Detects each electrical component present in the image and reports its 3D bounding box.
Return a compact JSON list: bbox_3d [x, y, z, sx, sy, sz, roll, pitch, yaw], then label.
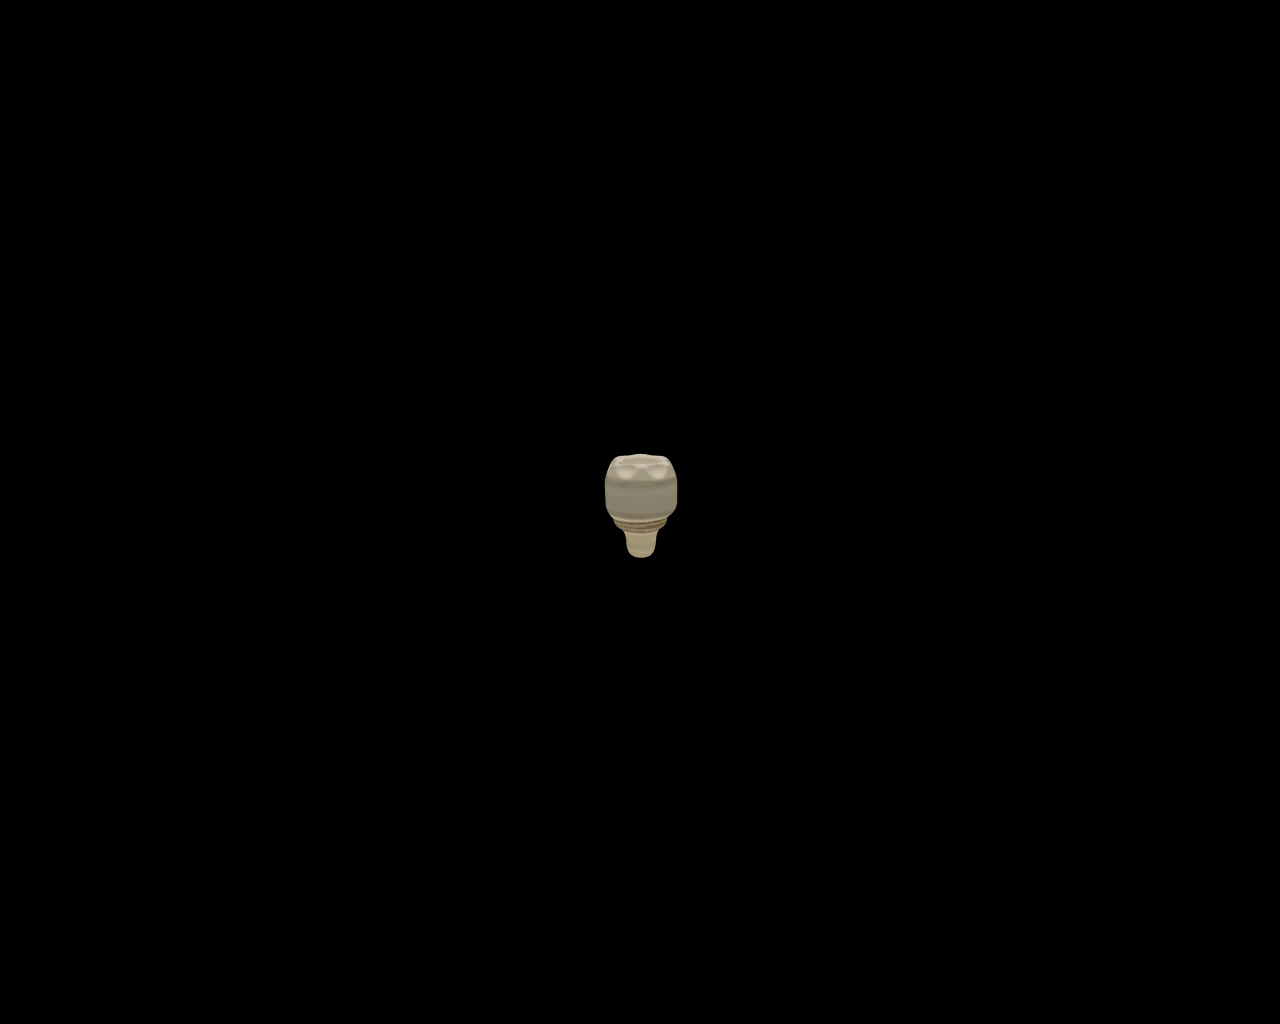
[{"bbox_3d":[0.001,-0.003,0.650,0.043,0.062,0.043,0,15,0],"label":"electrical component"}]
